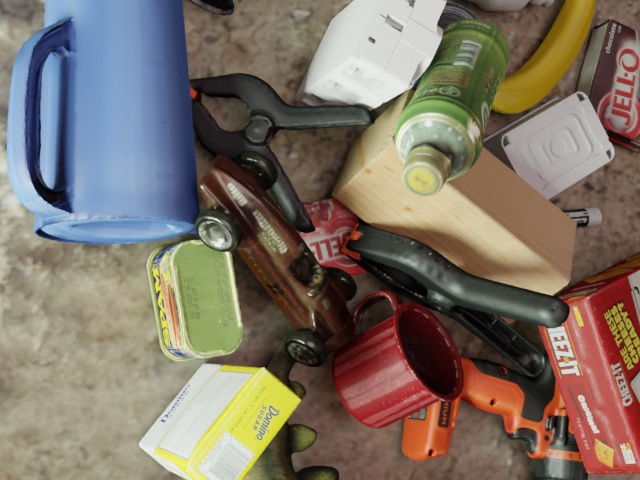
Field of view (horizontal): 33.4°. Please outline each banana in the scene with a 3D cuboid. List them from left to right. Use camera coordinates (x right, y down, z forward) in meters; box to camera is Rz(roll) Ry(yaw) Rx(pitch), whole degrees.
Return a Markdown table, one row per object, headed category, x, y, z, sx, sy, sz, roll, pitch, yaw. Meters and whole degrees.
| category | x | y | z | sx | sy | sz | roll | pitch | yaw |
| --- | --- | --- | --- | --- | --- | --- | --- | --- | --- |
| banana | 0.219 | -0.180 | 1.050 | 0.197 | 0.037 | 0.069 | -43 | 138 | -25 |

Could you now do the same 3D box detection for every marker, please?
| category | x | y | z | sx | sy | sz | roll | pitch | yaw |
| --- | --- | --- | --- | --- | --- | --- | --- | --- | --- |
| marker | 0.223 | -0.019 | 1.055 | 0.121 | 0.020 | 0.020 | -4 | 86 | -21 |

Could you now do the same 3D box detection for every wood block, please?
| category | x | y | z | sx | sy | sz | roll | pitch | yaw |
| --- | --- | --- | --- | --- | --- | --- | --- | --- | --- |
| wood block | 0.124 | -0.027 | 0.966 | 0.206 | 0.090 | 0.090 | 37 | 41 | -13 |

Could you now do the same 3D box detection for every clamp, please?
| category | x | y | z | sx | sy | sz | roll | pitch | yaw |
| --- | --- | --- | --- | --- | --- | --- | --- | --- | --- |
| clamp | -0.050 | -0.084 | 0.929 | 0.171 | 0.039 | 0.120 | 20 | 85 | 8 |
| clamp | 0.117 | 0.050 | 0.931 | 0.210 | 0.164 | 0.036 | 26 | 71 | 21 |

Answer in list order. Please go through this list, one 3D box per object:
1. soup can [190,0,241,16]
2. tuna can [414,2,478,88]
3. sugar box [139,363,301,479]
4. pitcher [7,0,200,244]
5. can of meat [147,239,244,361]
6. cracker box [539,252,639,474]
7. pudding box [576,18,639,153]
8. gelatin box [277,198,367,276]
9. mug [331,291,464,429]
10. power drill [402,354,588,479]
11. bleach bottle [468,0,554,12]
| category | x | y | z | sx | sy | sz | roll | pitch | yaw |
| --- | --- | --- | --- | --- | --- | --- | --- | --- | --- |
| soup can | -0.079 | -0.259 | 0.941 | 0.068 | 0.069 | 0.102 | 34 | 74 | -14 |
| tuna can | 0.118 | -0.184 | 1.024 | 0.086 | 0.034 | 0.086 | 2 | 84 | -20 |
| sugar box | -0.083 | 0.146 | 0.842 | 0.048 | 0.176 | 0.093 | 42 | 73 | -10 |
| pitcher | -0.171 | -0.120 | 0.858 | 0.145 | 0.149 | 0.243 | -2 | 82 | -10 |
| can of meat | -0.103 | 0.050 | 0.893 | 0.057 | 0.084 | 0.102 | -9 | 88 | -21 |
| cracker box | 0.307 | 0.105 | 1.013 | 0.213 | 0.072 | 0.164 | -20 | 91 | -42 |
| pudding box | 0.311 | -0.156 | 1.090 | 0.090 | 0.039 | 0.113 | 19 | 78 | -17 |
| gelatin box | -0.006 | 0.001 | 0.962 | 0.089 | 0.030 | 0.073 | -7 | 88 | -20 |
| mug | 0.061 | 0.101 | 0.927 | 0.093 | 0.082 | 0.117 | 8 | 56 | -53 |
| power drill | 0.172 | 0.179 | 0.998 | 0.187 | 0.057 | 0.184 | 12 | 77 | -22 |
| bleach bottle | 0.121 | -0.293 | 1.022 | 0.250 | 0.068 | 0.102 | 21 | 82 | -19 |
